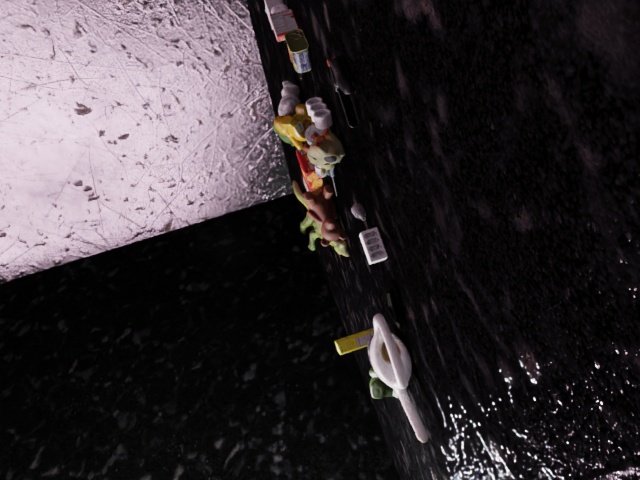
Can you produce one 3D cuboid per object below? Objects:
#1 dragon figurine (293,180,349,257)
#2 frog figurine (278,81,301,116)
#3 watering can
[{"bbox_3d":[0.006,-0.106,2.113,0.239,0.123,0.413,-38,74,55],"label":"dragon figurine"},{"bbox_3d":[-0.120,-0.531,1.982,0.159,0.122,0.138,61,-165,-4],"label":"frog figurine"},{"bbox_3d":[0.213,0.379,1.452,0.222,0.104,0.351,89,164,-78],"label":"watering can"}]
